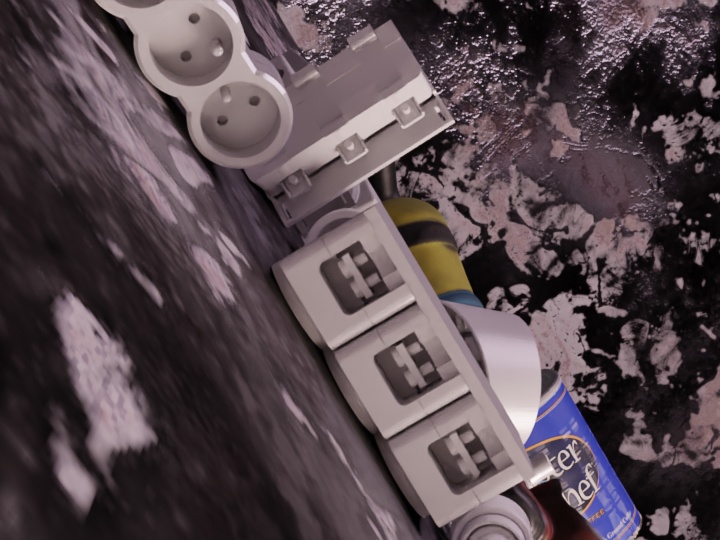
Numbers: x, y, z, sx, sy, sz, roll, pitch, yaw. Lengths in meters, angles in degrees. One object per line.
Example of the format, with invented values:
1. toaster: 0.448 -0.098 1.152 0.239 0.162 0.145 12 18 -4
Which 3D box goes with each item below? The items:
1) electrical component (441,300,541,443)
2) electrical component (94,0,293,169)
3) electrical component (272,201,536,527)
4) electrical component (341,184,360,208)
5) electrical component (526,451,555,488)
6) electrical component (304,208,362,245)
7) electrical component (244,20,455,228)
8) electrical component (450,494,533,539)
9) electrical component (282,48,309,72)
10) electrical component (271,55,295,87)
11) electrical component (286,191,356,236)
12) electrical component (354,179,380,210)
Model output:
1. electrical component: 0.068 0.069 0.674 0.099 0.064 0.099 -175 -90 -70
2. electrical component: -0.085 -0.121 0.533 0.138 0.052 0.073 57 5 -28
3. electrical component: 0.021 0.045 0.551 0.150 0.062 0.089 59 5 -3
4. electrical component: -0.024 -0.063 0.837 0.045 0.045 0.055 59 5 -3
5. electrical component: 0.115 0.159 0.807 0.043 0.062 0.043 58 5 -8
6. electrical component: 0.019 0.032 0.656 0.138 0.052 0.074 62 6 18
7. electrical component: -0.016 -0.093 0.655 0.078 0.121 0.063 61 8 17
8. electrical component: 0.068 0.142 0.556 0.043 0.043 0.062 59 6 0
9. electrical component: -0.056 -0.136 0.890 0.061 0.061 0.096 56 -2 -30
10. electrical component: -0.053 -0.109 0.805 0.065 0.047 0.076 61 5 23
11. electrical component: -0.040 -0.067 0.731 0.081 0.042 0.064 60 2 4
12. electrical component: -0.003 -0.053 0.971 0.065 0.047 0.076 56 8 -42
